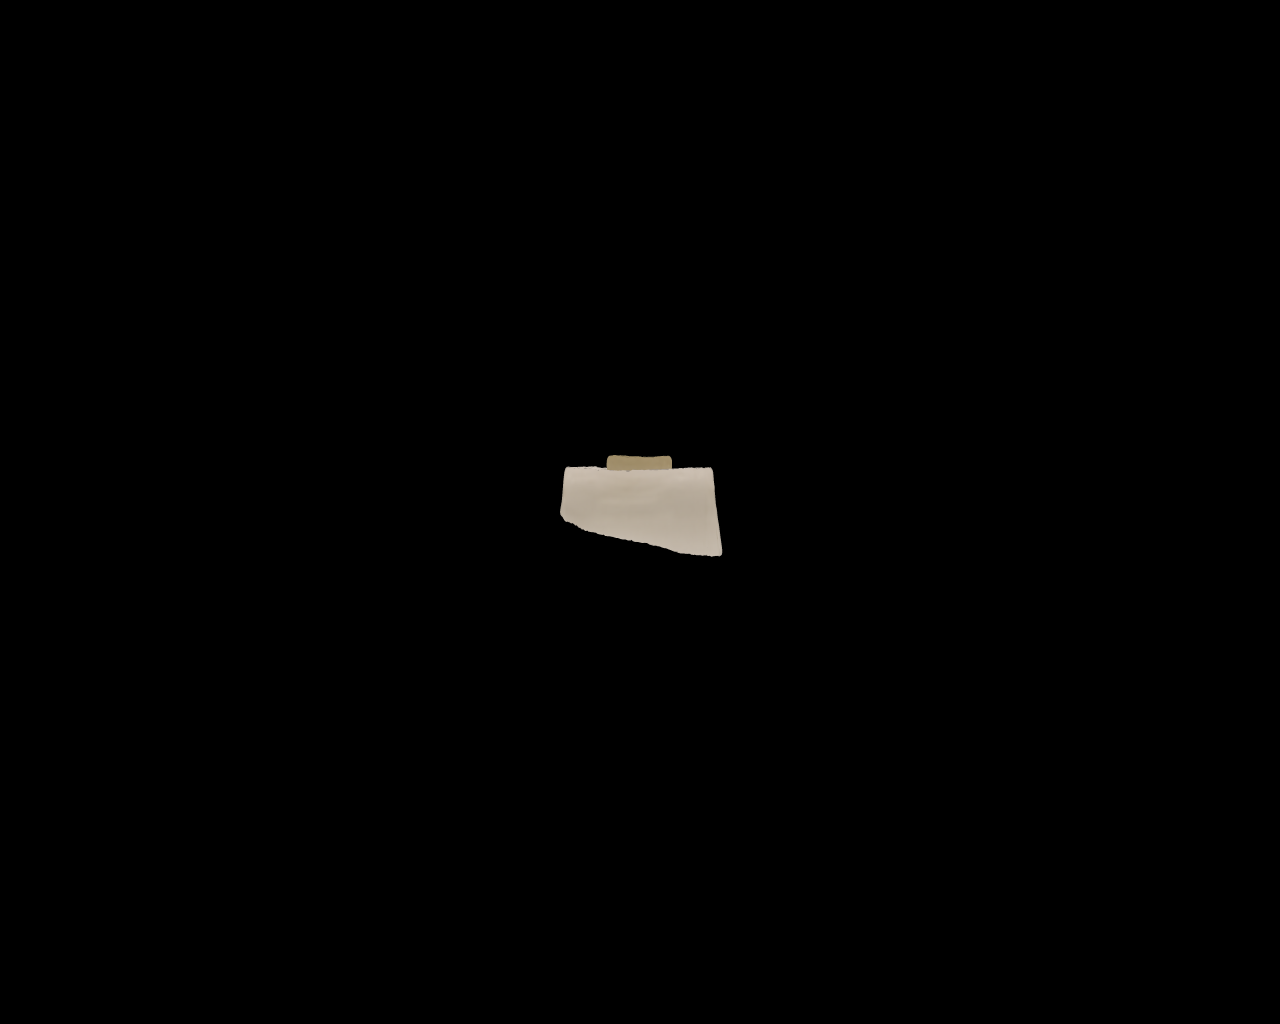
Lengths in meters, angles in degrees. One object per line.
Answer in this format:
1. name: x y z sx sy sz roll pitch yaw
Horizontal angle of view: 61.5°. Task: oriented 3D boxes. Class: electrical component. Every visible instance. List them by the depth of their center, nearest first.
1. electrical component: 0.001 -0.003 0.650 0.099 0.064 0.099 0 3 0
